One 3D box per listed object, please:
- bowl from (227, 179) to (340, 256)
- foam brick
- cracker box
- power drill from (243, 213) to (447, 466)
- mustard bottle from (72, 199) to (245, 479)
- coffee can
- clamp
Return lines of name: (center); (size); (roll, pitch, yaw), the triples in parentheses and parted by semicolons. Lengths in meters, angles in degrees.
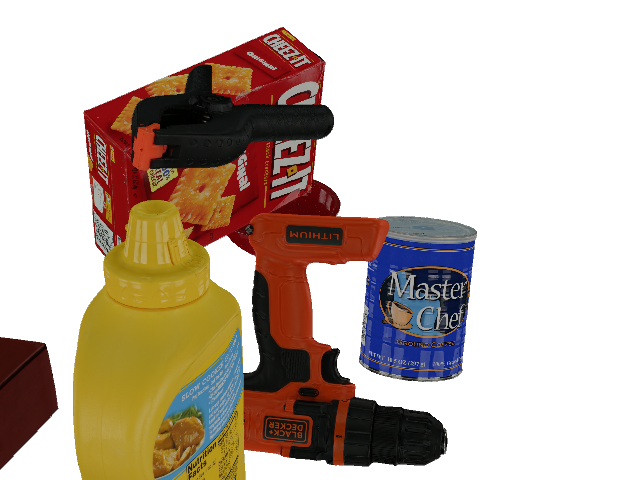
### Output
bowl: (-0.056, -0.023, 1.335); (0.162, 0.055, 0.162); (0, 31, 0)
foam brick: (-0.212, 0.103, 0.677); (0.053, 0.051, 0.078); (6, 29, 22)
cracker box: (-0.100, -0.075, 0.956); (0.213, 0.164, 0.072); (-28, 56, -29)
power drill: (0.008, 0.075, 0.804); (0.184, 0.187, 0.057); (4, -1, 7)
mustard bottle: (-0.065, 0.074, 0.445); (0.058, 0.192, 0.096); (12, 28, 20)
coffee can: (0.094, 0.054, 1.036); (0.103, 0.140, 0.103); (4, 11, -1)
clamp: (-0.082, -0.087, 0.739); (0.120, 0.039, 0.171); (20, 23, 30)
